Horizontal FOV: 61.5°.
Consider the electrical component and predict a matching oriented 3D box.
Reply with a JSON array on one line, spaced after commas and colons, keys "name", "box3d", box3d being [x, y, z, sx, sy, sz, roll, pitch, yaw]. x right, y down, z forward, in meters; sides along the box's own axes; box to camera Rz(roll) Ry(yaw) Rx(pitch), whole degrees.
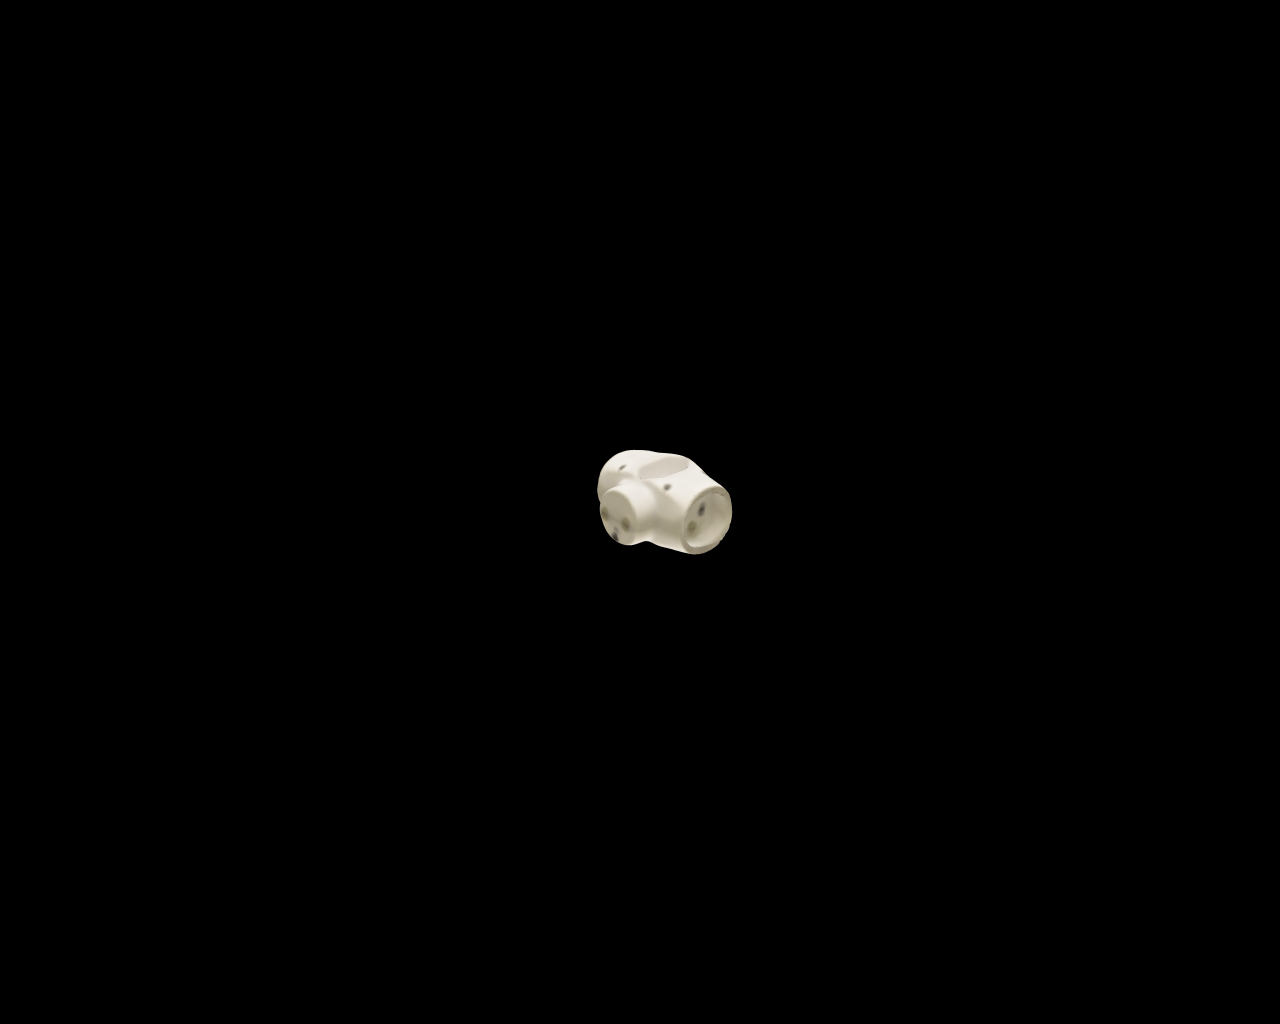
[{"name": "electrical component", "box3d": [0.001, -0.003, 0.650, 0.079, 0.043, 0.077, -21, 33, -36]}]
